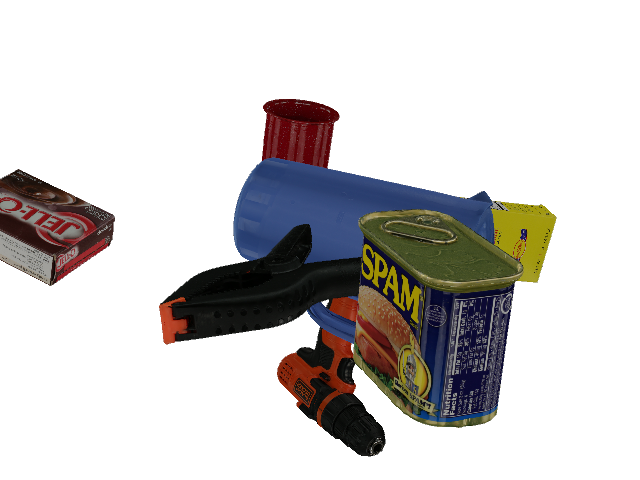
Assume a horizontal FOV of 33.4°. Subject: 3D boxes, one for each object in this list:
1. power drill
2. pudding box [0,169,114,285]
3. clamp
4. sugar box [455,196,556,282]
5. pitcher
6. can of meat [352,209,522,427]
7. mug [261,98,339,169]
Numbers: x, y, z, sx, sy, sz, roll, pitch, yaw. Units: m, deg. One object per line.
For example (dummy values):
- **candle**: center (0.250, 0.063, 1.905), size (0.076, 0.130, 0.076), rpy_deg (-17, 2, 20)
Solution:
- **power drill**: center (0.036, 0.125, 1.198), size (0.057, 0.188, 0.185), rpy_deg (13, 15, -42)
- **pudding box**: center (-0.255, -0.013, 0.950), size (0.113, 0.039, 0.089), rpy_deg (23, 31, 15)
- **clamp**: center (-0.018, 0.030, 0.753), size (0.165, 0.036, 0.209), rpy_deg (7, 19, 40)
- **sugar box**: center (0.191, -0.002, 1.299), size (0.176, 0.093, 0.048), rpy_deg (3, 22, -20)
- **pitcher**: center (0.038, 0.007, 1.037), size (0.243, 0.145, 0.149), rpy_deg (16, 22, 20)
- **can of meat**: center (0.057, 0.039, 0.564), size (0.057, 0.084, 0.102), rpy_deg (-5, 23, -22)
- **mug**: center (-0.023, -0.124, 1.310), size (0.093, 0.081, 0.117), rpy_deg (17, 25, 20)
